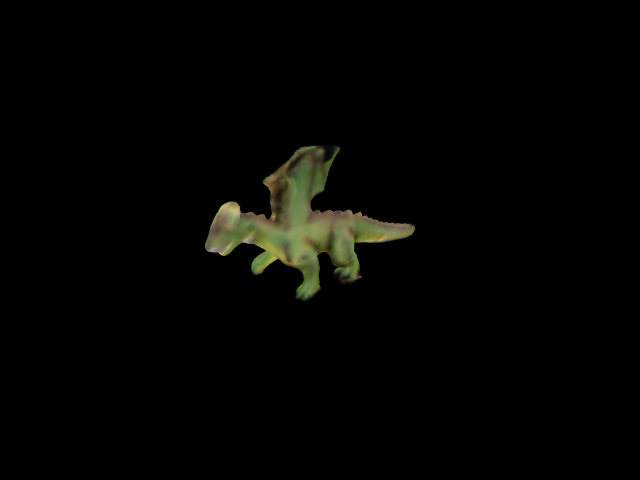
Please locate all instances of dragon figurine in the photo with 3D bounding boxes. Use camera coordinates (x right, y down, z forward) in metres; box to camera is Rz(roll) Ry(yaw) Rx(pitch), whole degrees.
[{"bbox_3d":[0.003,-0.043,0.850,0.414,0.237,0.124,-22,42,-26],"label":"dragon figurine"}]
